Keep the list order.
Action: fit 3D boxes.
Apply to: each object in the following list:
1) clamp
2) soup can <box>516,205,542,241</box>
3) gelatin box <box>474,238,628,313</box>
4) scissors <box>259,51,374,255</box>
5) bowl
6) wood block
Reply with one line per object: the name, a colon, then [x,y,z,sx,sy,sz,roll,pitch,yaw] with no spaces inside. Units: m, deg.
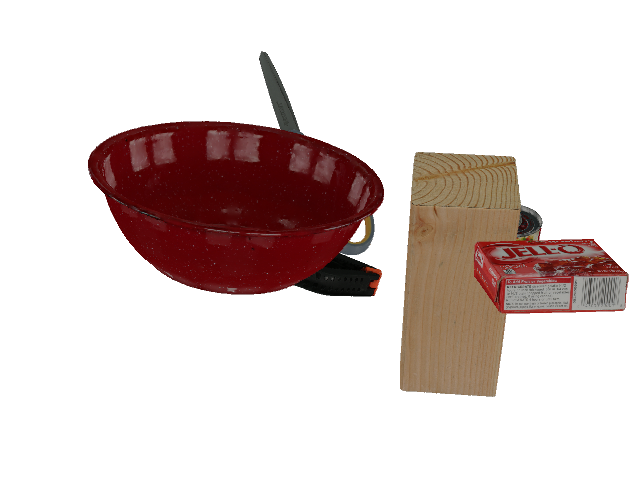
clamp: [-0.036,0.026,1.129,0.210,0.036,0.164,16,18,-7]
soup can: [0.208,0.019,1.187,0.068,0.102,0.068,0,32,0]
gelatin box: [0.156,0.023,0.734,0.089,0.030,0.073,-1,19,-4]
scissors: [-0.033,-0.062,0.831,0.096,0.202,0.016,-27,-26,-19]
bowl: [-0.048,-0.015,0.593,0.162,0.055,0.162,7,24,-3]
wood block: [0.122,0.033,0.961,0.091,0.206,0.090,3,34,5]
